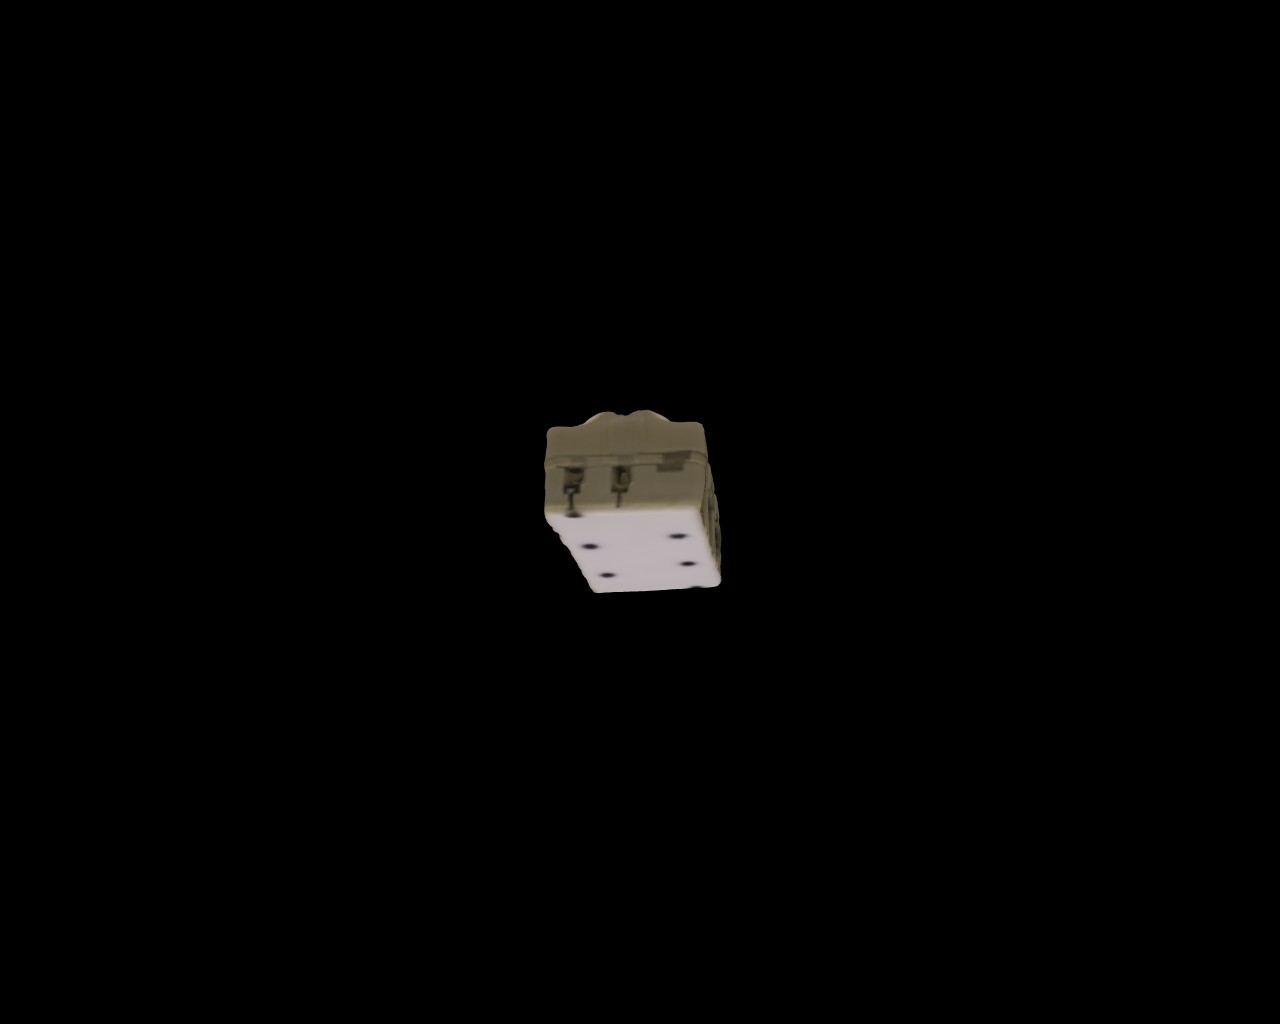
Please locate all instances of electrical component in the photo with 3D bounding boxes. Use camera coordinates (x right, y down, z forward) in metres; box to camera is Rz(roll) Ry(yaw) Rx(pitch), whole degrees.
[{"bbox_3d":[0.001,-0.003,0.650,0.089,0.062,0.150,-3,-22,7],"label":"electrical component"}]
